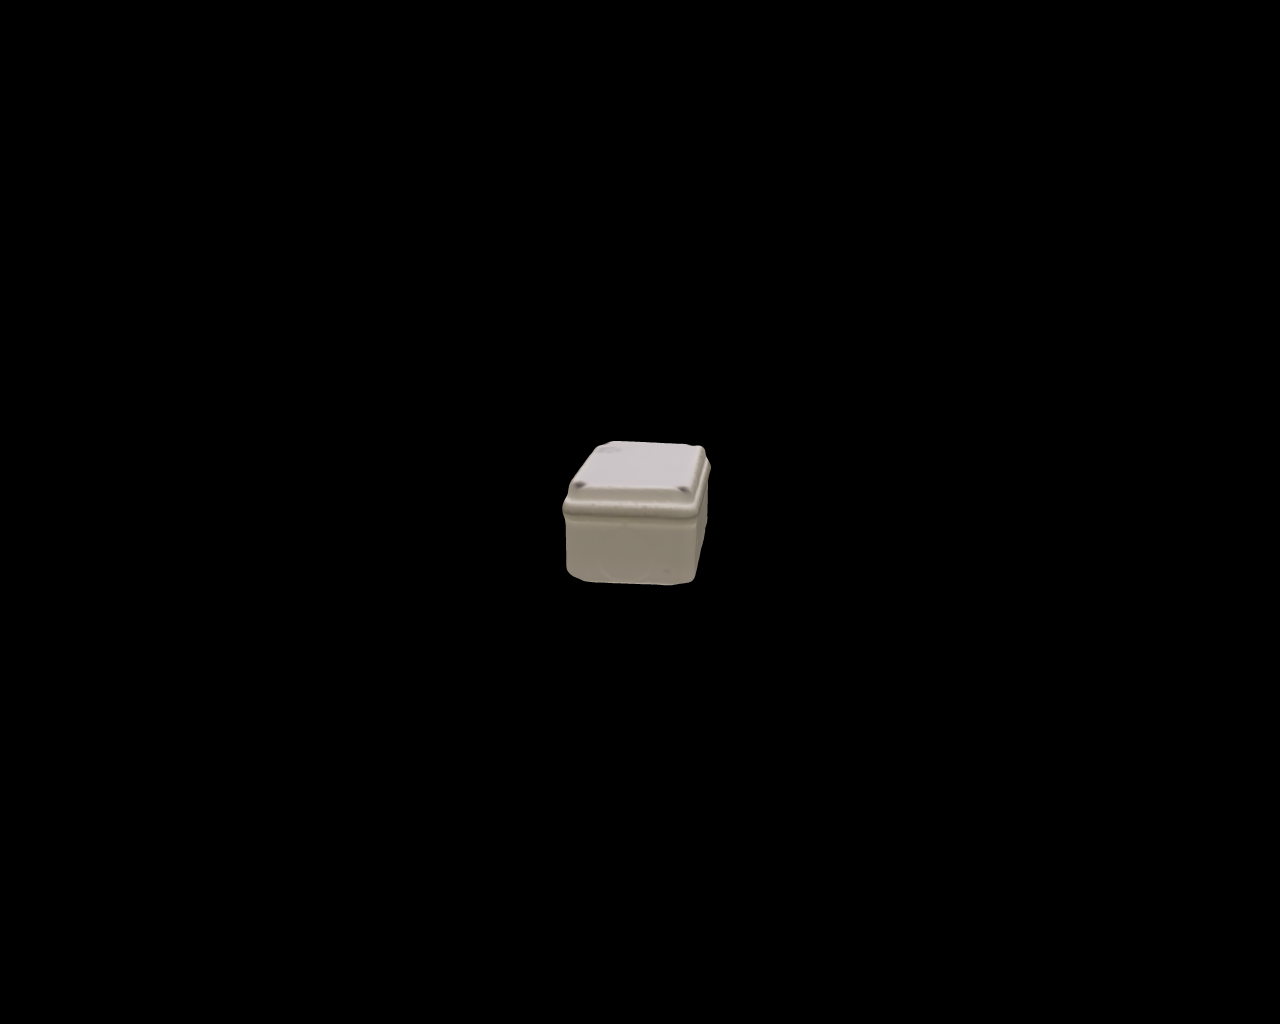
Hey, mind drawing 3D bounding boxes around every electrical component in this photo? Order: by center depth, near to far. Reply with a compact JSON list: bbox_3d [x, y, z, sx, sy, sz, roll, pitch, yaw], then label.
[{"bbox_3d":[0.001,-0.003,0.650,0.078,0.057,0.113,2,18,7],"label":"electrical component"}]
